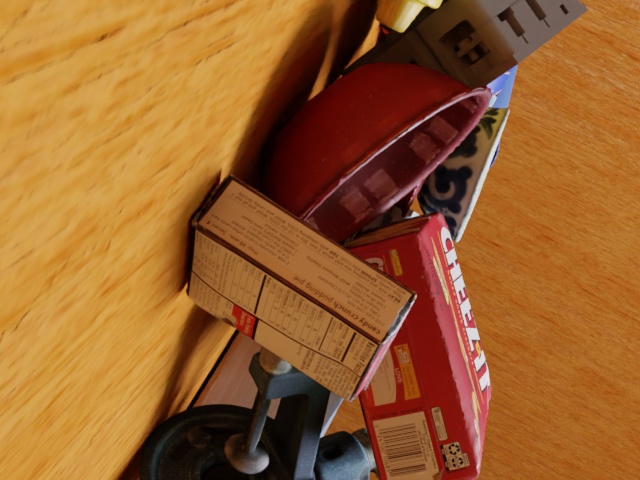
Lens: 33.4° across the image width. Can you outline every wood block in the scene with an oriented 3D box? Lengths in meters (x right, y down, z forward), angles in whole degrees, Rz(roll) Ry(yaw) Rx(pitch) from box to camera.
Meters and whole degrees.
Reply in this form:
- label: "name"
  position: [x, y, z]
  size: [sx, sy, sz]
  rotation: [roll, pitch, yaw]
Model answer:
- label: "wood block"
  position: [-0.034, 0.111, 0.934]
  size: [0.205, 0.091, 0.090]
  rotation: [-59, 175, -34]

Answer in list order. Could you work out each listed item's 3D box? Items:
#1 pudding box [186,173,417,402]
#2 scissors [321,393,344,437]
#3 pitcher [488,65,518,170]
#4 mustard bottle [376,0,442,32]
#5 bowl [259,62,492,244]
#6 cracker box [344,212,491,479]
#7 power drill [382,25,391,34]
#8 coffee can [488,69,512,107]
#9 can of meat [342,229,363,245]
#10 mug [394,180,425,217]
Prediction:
- label: "pudding box"
  position: [-0.013, 0.027, 0.546]
  size: [0.039, 0.113, 0.090]
  rotation: [-55, 173, -28]
- label: "scissors"
  position: [-0.005, 0.171, 0.937]
  size: [0.201, 0.016, 0.096]
  rotation: [-59, 174, -29]
- label: "pitcher"
  position: [0.172, -0.168, 1.296]
  size: [0.149, 0.145, 0.242]
  rotation: [-58, -178, 38]
- label: "mustard bottle"
  position: [0.081, -0.203, 0.579]
  size: [0.192, 0.058, 0.096]
  rotation: [-64, 172, 15]
- label: "bowl"
  position: [0.019, -0.051, 0.613]
  size: [0.162, 0.055, 0.162]
  rotation: [-37, 169, -8]
- label: "cracker box"
  position: [0.072, 0.070, 0.769]
  size: [0.213, 0.072, 0.164]
  rotation: [-26, 101, -77]
- label: "power drill"
  position: [0.110, -0.225, 0.789]
  size: [0.187, 0.057, 0.184]
  rotation: [-58, 178, -12]
- label: "coffee can"
  position: [0.105, -0.128, 0.995]
  size: [0.140, 0.103, 0.102]
  rotation: [-63, 175, 17]
- label: "can of meat"
  position: [-0.006, 0.001, 0.826]
  size: [0.102, 0.057, 0.084]
  rotation: [-62, 173, -16]
- label: "mug"
  position: [0.053, -0.082, 0.821]
  size: [0.093, 0.081, 0.117]
  rotation: [-60, 175, -24]
